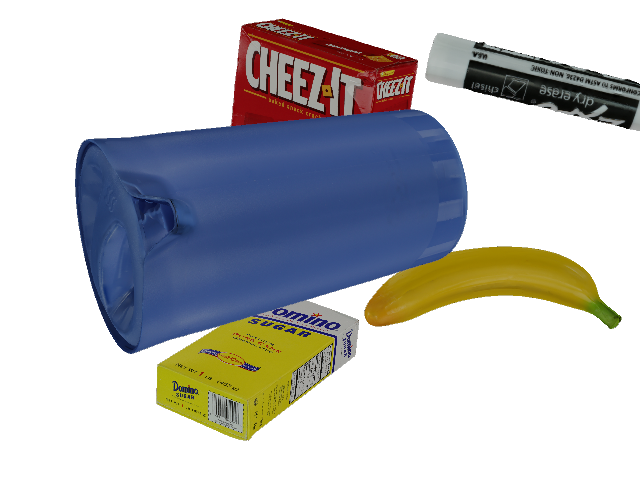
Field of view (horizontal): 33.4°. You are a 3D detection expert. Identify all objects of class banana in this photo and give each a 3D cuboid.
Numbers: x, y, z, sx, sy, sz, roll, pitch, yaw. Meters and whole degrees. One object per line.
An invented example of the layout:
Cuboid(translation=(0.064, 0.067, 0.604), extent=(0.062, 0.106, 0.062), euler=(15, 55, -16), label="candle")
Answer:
Cuboid(translation=(0.124, 0.033, 0.792), extent=(0.197, 0.037, 0.069), euler=(0, 35, -12), label="banana")

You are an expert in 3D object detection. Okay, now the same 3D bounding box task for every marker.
Cuboid(translation=(0.100, -0.055, 0.401), extent=(0.121, 0.020, 0.020), euler=(15, 3, 10), label="marker")

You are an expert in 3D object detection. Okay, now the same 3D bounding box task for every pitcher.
Cuboid(translation=(-0.034, -0.016, 0.708), extent=(0.242, 0.145, 0.149), euler=(-12, 38, -25), label="pitcher")

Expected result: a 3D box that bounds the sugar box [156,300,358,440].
Cuboid(translation=(-0.050, 0.101, 0.914), extent=(0.093, 0.048, 0.175), euler=(18, 29, 26), label="sugar box")

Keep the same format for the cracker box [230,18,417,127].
Cuboid(translation=(-0.008, -0.084, 1.010), extent=(0.164, 0.214, 0.071), euler=(24, 28, 32), label="cracker box")
